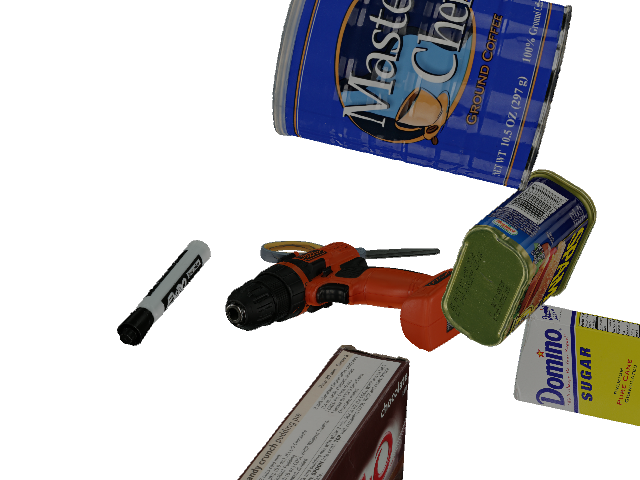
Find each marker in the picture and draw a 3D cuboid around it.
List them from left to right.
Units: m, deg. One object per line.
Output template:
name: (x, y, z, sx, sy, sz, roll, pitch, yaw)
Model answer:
marker: (-0.112, 0.037, 0.769, 0.020, 0.020, 0.121, 0, 29, 22)

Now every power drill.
power drill: (0.032, 0.050, 0.960, 0.188, 0.057, 0.184, 10, 22, 33)

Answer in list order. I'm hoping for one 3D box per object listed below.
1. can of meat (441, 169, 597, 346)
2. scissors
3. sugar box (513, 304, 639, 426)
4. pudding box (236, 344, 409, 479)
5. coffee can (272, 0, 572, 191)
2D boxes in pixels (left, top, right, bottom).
can of meat: (0.134, 0.014, 0.733, 0.057, 0.102, 0.083, 36, 49, 23)
scissors: (0.032, 0.024, 1.179, 0.202, 0.016, 0.096, 3, 24, 4)
sugar box: (0.278, 0.123, 1.017, 0.176, 0.093, 0.048, 9, 22, 10)
pudding box: (0.003, 0.112, 0.466, 0.039, 0.090, 0.113, 12, 31, 19)
coffee can: (0.055, -0.092, 0.583, 0.140, 0.103, 0.102, 14, 2, 7)
